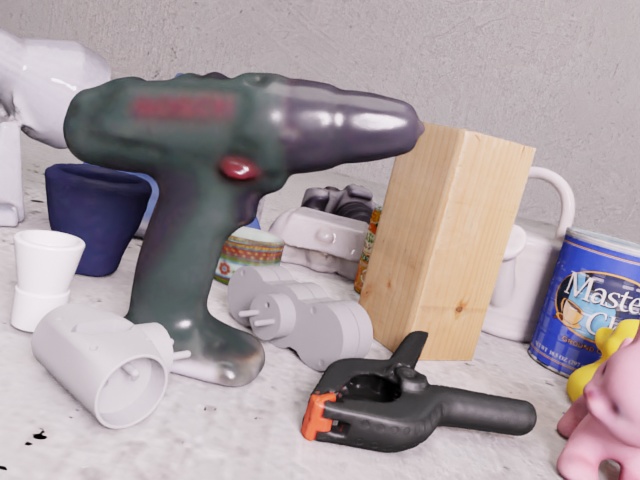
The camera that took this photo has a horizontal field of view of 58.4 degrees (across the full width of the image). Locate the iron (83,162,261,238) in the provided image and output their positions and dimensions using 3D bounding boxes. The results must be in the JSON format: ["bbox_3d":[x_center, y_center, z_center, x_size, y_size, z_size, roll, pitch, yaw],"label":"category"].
[{"bbox_3d":[-0.181,-0.073,0.727,0.258,0.141,0.118,13,11,-4],"label":"iron"}]

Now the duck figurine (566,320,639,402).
[{"bbox_3d":[0.263,0.111,0.482,0.078,0.086,0.104,11,11,-14],"label":"duck figurine"}]

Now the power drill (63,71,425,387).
[{"bbox_3d":[-0.063,-0.014,0.393,0.229,0.208,0.075,14,11,1],"label":"power drill"}]

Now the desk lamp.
[{"bbox_3d":[-0.344,-0.127,0.609,0.117,0.213,0.204,22,14,38],"label":"desk lamp"}]

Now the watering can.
[{"bbox_3d":[0.231,0.012,0.660,0.101,0.194,0.173,15,11,6],"label":"watering can"}]

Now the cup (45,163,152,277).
[{"bbox_3d":[-0.211,-0.019,0.538,0.092,0.095,0.117,10,11,-19],"label":"cup"}]

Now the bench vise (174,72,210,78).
[{"bbox_3d":[-0.239,-0.152,0.851,0.208,0.220,0.121,6,13,-35],"label":"bench vise"}]

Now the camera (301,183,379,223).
[{"bbox_3d":[0.042,-0.042,0.952,0.143,0.101,0.136,12,11,-9],"label":"camera"}]

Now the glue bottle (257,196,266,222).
[{"bbox_3d":[-0.101,-0.104,0.897,0.037,0.173,0.078,14,11,5],"label":"glue bottle"}]

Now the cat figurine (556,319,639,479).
[{"bbox_3d":[0.204,0.102,0.372,0.067,0.118,0.128,17,11,18],"label":"cat figurine"}]

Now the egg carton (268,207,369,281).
[{"bbox_3d":[0.007,0.003,0.765,0.150,0.069,0.107,14,11,4],"label":"egg carton"}]
